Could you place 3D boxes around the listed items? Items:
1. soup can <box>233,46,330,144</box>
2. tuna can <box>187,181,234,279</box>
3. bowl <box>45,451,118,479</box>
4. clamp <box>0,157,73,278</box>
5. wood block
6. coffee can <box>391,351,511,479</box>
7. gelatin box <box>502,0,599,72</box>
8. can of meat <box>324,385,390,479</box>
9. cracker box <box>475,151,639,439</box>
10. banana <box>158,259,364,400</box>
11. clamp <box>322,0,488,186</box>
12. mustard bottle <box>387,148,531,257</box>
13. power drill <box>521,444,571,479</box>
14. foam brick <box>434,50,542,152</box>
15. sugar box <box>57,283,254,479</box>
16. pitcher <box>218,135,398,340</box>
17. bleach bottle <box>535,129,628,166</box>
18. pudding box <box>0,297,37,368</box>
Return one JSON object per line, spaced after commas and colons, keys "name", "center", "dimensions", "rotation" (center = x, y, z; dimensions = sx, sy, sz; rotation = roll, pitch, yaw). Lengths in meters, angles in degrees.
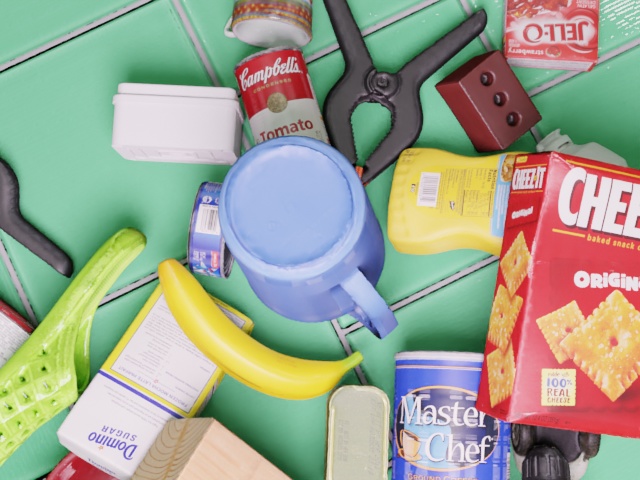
{"name": "soup can", "center": [-0.034, -0.118, 0.984], "dimensions": [0.068, 0.068, 0.102], "rotation": [-16, 81, -2]}
{"name": "tuna can", "center": [-0.094, -0.009, 0.958], "dimensions": [0.034, 0.086, 0.086], "rotation": [8, 81, 3]}
{"name": "bowl", "center": [-0.164, 0.249, 0.916], "dimensions": [0.162, 0.055, 0.162], "rotation": [4, 60, -7]}
{"name": "clamp", "center": [-0.317, -0.013, 0.988], "dimensions": [0.120, 0.039, 0.171], "rotation": [-30, 82, -7]}
{"name": "wood block", "center": [-0.051, 0.240, 0.862], "dimensions": [0.206, 0.090, 0.090], "rotation": [42, 61, -19]}
{"name": "coffee can", "center": [0.113, 0.169, 0.915], "dimensions": [0.103, 0.103, 0.140], "rotation": [3, 81, 1]}
{"name": "gelatin box", "center": [0.219, -0.201, 1.011], "dimensions": [0.089, 0.030, 0.073], "rotation": [4, 81, 2]}
{"name": "can of meat", "center": [0.033, 0.175, 0.925], "dimensions": [0.057, 0.084, 0.102], "rotation": [2, 81, 1]}
{"name": "cracker box", "center": [0.227, 0.048, 0.861], "dimensions": [0.164, 0.072, 0.214], "rotation": [10, 89, -16]}
{"name": "banana", "center": [-0.062, 0.088, 0.920], "dimensions": [0.197, 0.037, 0.069], "rotation": [28, 60, -10]}
{"name": "clamp", "center": [0.068, -0.146, 1.002], "dimensions": [0.164, 0.036, 0.210], "rotation": [8, 79, 1]}
{"name": "mustard bottle", "center": [0.160, -0.032, 0.942], "dimensions": [0.192, 0.058, 0.096], "rotation": [3, 66, 20]}
{"name": "power drill", "center": [0.248, 0.271, 0.885], "dimensions": [0.187, 0.057, 0.184], "rotation": [12, 63, -16]}
{"name": "foam brick", "center": [0.154, -0.126, 0.976], "dimensions": [0.053, 0.051, 0.078], "rotation": [-39, 102, -13]}
{"name": "sugar box", "center": [-0.141, 0.123, 0.931], "dimensions": [0.093, 0.048, 0.176], "rotation": [29, 65, 6]}
{"name": "pitcher", "center": [-0.006, 0.001, 0.874], "dimensions": [0.149, 0.243, 0.145], "rotation": [4, 82, 4]}
{"name": "bleach bottle", "center": [0.275, 0.011, 0.960], "dimensions": [0.102, 0.068, 0.251], "rotation": [-37, 78, 3]}
{"name": "pudding box", "center": [-0.320, 0.097, 0.953], "dimensions": [0.090, 0.039, 0.113], "rotation": [40, 91, -4]}
